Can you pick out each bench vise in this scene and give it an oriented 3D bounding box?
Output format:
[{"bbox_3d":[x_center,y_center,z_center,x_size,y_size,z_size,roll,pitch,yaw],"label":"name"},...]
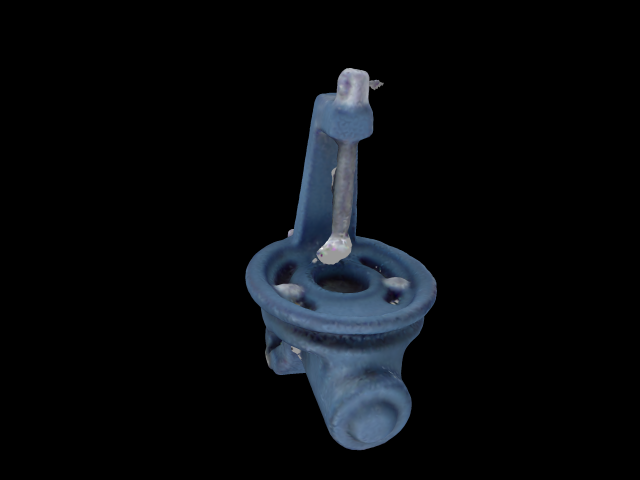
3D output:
[{"bbox_3d":[-0.007,0.002,0.394,0.122,0.220,0.206,-6,11,-33],"label":"bench vise"}]
